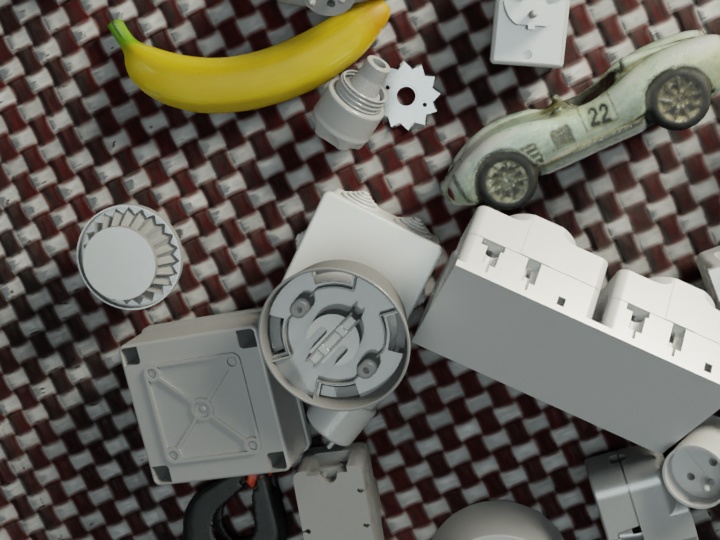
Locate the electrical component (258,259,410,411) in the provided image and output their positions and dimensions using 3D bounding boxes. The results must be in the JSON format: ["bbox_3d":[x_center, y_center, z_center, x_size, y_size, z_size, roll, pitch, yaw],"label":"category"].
[{"bbox_3d":[-0.015,0.041,0.695,0.099,0.064,0.099,1,102,6],"label":"electrical component"}]

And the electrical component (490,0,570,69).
[{"bbox_3d":[0.110,-0.171,0.683,0.047,0.075,0.083,5,102,5],"label":"electrical component"}]

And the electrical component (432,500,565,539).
[{"bbox_3d":[0.101,0.229,0.776,0.108,0.060,0.108,1,102,6],"label":"electrical component"}]

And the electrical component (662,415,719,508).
[{"bbox_3d":[0.240,0.127,0.731,0.043,0.081,0.043,8,105,32],"label":"electrical component"}]

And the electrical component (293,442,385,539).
[{"bbox_3d":[-0.013,0.175,0.780,0.050,0.055,0.089,-8,101,8],"label":"electrical component"}]

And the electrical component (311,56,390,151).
[{"bbox_3d":[-0.002,-0.114,0.718,0.043,0.043,0.062,34,123,-2],"label":"electrical component"}]

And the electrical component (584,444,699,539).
[{"bbox_3d":[0.201,0.174,0.757,0.059,0.053,0.095,-17,99,9],"label":"electrical component"}]

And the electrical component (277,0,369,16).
[{"bbox_3d":[-0.019,-0.189,0.693,0.077,0.079,0.043,-4,129,7],"label":"electrical component"}]

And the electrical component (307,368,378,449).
[{"bbox_3d":[-0.004,0.090,0.769,0.040,0.040,0.078,37,103,-2],"label":"electrical component"}]

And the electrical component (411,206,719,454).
[{"bbox_3d":[0.141,0.038,0.703,0.186,0.060,0.105,24,148,1],"label":"electrical component"}]

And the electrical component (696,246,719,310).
[{"bbox_3d":[0.309,0.060,0.718,0.105,0.060,0.186,-21,99,10],"label":"electrical component"}]

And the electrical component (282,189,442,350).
[{"bbox_3d":[0.000,0.000,0.745,0.100,0.048,0.099,26,103,0],"label":"electrical component"}]

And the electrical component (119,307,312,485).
[{"bbox_3d":[-0.101,0.089,0.764,0.109,0.056,0.108,-10,101,17],"label":"electrical component"}]
